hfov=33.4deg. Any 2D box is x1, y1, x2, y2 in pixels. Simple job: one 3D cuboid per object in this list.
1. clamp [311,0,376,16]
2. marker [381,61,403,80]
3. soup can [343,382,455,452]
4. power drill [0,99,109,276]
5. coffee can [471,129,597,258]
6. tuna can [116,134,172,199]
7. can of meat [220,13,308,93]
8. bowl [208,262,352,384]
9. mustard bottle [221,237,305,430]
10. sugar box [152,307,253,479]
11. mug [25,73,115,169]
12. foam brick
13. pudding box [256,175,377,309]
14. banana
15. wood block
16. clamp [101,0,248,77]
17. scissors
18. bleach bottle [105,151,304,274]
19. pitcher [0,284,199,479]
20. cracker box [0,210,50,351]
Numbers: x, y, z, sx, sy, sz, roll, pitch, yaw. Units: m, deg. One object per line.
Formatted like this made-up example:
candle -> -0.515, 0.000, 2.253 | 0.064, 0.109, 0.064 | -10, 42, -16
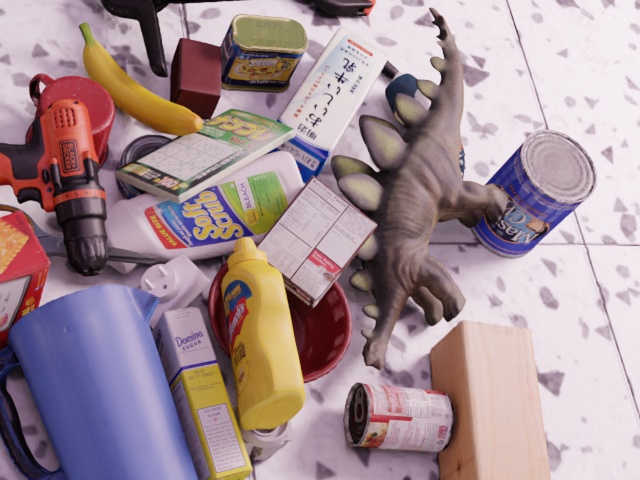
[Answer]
clamp -> -0.005, -0.358, 1.440 | 0.171, 0.039, 0.120 | 18, 62, -16
marker -> 0.125, -0.197, 1.411 | 0.121, 0.020, 0.020 | 40, 55, 3
soup can -> 0.085, 0.191, 1.143 | 0.102, 0.069, 0.068 | 8, 59, -19
power drill -> -0.311, -0.042, 1.072 | 0.187, 0.057, 0.184 | -10, 77, -7
coffee can -> 0.258, -0.055, 1.310 | 0.102, 0.140, 0.103 | 10, 59, -17
tuna can -> -0.185, -0.076, 1.206 | 0.086, 0.034, 0.086 | 10, 58, -17
can of meat -> -0.073, -0.229, 1.309 | 0.102, 0.084, 0.057 | 0, 63, -22
bowl -> -0.049, 0.090, 1.153 | 0.162, 0.055, 0.162 | 10, 58, -17
mustard bottle -> -0.061, 0.084, 1.057 | 0.058, 0.096, 0.191 | 1, 60, -22
sugar box -> -0.123, 0.163, 1.058 | 0.048, 0.093, 0.176 | -7, 65, -26
mug -> -0.279, -0.135, 1.172 | 0.093, 0.082, 0.117 | -32, 78, -33
foam brick -> -0.149, -0.192, 1.276 | 0.051, 0.053, 0.078 | 7, 60, -18
pudding box -> -0.007, 0.001, 1.141 | 0.090, 0.039, 0.113 | 38, 76, 3
banana -> -0.210, -0.167, 1.220 | 0.198, 0.070, 0.037 | 39, 67, 16
wood block -> 0.183, 0.203, 1.162 | 0.090, 0.091, 0.206 | 9, 59, -17
clamp -> -0.191, -0.296, 1.286 | 0.164, 0.036, 0.210 | -39, 61, -17
scissors -> -0.276, 0.021, 1.091 | 0.202, 0.016, 0.096 | 22, 65, 12
bleach bottle -> -0.138, -0.016, 1.162 | 0.250, 0.068, 0.102 | -20, 101, -19
pitcher -> -0.205, 0.177, 1.007 | 0.144, 0.149, 0.243 | -8, 68, -43
cracker box -> -0.365, 0.069, 0.970 | 0.213, 0.164, 0.072 | -22, 70, -31
